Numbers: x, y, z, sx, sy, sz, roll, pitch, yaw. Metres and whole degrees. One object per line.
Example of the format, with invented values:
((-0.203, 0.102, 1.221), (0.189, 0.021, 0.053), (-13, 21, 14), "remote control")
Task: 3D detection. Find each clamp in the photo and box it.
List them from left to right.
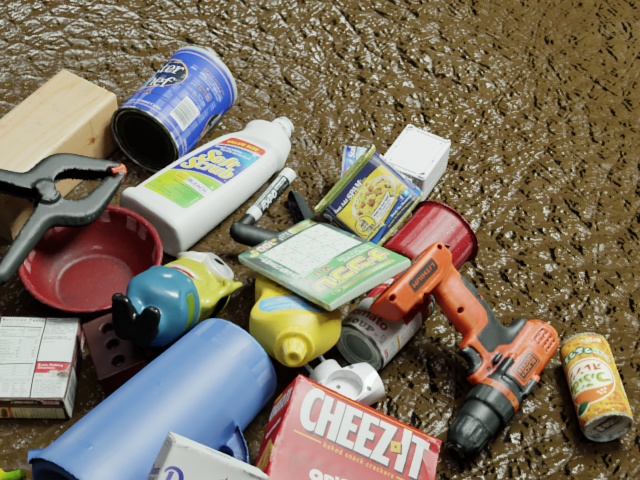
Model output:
((-0.309, -0.038, 1.193), (0.209, 0.036, 0.164), (-14, 69, -31), "clamp")
((-0.008, 0.002, 1.265), (0.171, 0.039, 0.120), (30, 48, 15), "clamp")

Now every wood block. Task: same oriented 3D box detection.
((-0.345, -0.105, 1.308), (0.090, 0.091, 0.205), (26, 52, 18), "wood block")

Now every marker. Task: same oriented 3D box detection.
((-0.068, -0.047, 1.317), (0.020, 0.020, 0.121), (25, 51, 18), "marker")

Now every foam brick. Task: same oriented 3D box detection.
((-0.213, 0.123, 1.130), (0.053, 0.051, 0.078), (-22, 52, -9), "foam brick")

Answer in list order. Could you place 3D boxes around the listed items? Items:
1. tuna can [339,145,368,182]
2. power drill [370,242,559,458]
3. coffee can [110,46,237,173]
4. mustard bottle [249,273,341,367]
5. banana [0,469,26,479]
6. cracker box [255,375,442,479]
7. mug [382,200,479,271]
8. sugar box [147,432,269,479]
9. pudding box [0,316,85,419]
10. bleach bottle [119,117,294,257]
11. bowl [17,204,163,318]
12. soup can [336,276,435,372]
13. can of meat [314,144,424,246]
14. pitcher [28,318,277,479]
((0.040, -0.072, 1.301), (0.034, 0.086, 0.086), (7, 48, 2), "tuna can")
((0.144, 0.110, 1.122), (0.187, 0.057, 0.184), (45, 60, -2), "power drill")
((-0.185, -0.167, 1.363), (0.103, 0.103, 0.140), (23, 51, 17), "coffee can")
((-0.025, 0.082, 1.126), (0.096, 0.058, 0.191), (2, 20, 0), "mustard bottle")
((-0.355, 0.190, 1.066), (0.069, 0.037, 0.198), (-42, 58, -2), "banana")
((0.014, 0.253, 0.984), (0.164, 0.072, 0.213), (26, 49, -9), "cracker box")
((0.114, 0.014, 1.236), (0.117, 0.093, 0.081), (8, 45, 47), "mug")
((-0.122, 0.263, 0.908), (0.093, 0.048, 0.176), (26, 85, -16), "sugar box")
((-0.302, 0.134, 1.130), (0.090, 0.039, 0.113), (0, 46, -1), "pudding box")
((-0.126, -0.084, 1.320), (0.103, 0.068, 0.250), (30, 51, 22), "bleach bottle")
((-0.258, 0.034, 1.210), (0.162, 0.055, 0.162), (1, 48, -2), "bowl")
((0.070, 0.089, 1.171), (0.069, 0.068, 0.102), (31, 54, 23), "soup can")
((0.058, -0.045, 1.231), (0.084, 0.057, 0.102), (41, 94, -4), "can of meat")
((-0.144, 0.191, 1.031), (0.242, 0.145, 0.149), (-43, 103, -36), "pitcher")
